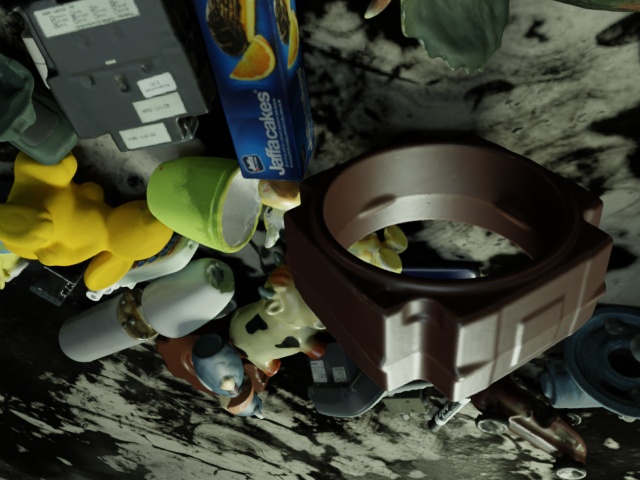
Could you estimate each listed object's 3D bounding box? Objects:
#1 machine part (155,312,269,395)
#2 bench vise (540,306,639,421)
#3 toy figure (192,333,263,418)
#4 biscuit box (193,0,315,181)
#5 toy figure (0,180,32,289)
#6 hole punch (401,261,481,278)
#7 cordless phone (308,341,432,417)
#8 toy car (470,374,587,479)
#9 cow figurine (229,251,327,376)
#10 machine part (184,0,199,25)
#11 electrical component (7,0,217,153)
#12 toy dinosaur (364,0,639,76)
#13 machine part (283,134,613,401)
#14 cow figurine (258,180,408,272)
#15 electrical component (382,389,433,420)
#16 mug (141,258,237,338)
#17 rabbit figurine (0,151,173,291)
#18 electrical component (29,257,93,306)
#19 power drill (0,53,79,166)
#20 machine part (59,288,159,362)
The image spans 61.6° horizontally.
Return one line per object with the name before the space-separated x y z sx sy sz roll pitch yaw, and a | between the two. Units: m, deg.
machine part | -0.154 0.169 0.790 0.179 0.056 0.179 10 137 10
bench vise | 0.339 0.112 0.514 0.224 0.129 0.240 4 141 15
toy figure | -0.119 0.185 0.707 0.058 0.064 0.154 -9 129 14
biscuit box | -0.049 -0.143 0.434 0.063 0.059 0.202 4 135 15
toy figure | -0.407 -0.014 0.679 0.089 0.082 0.180 39 140 -2
hole punch | 0.123 0.092 0.594 0.142 0.092 0.115 -3 136 17
cordless phone | 0.088 0.171 0.694 0.184 0.088 0.146 1 166 -23
toy car | 0.269 0.222 0.670 0.202 0.089 0.053 33 134 -14
cow figurine | -0.046 0.090 0.655 0.127 0.085 0.195 37 138 -20
machine part | -0.128 -0.197 0.424 0.084 0.039 0.138 -8 129 20
electrical component | -0.146 -0.132 0.411 0.115 0.058 0.134 -7 131 9
toy dinosaur | 0.192 -0.183 0.276 0.405 0.131 0.192 3 147 10
machine part | 0.089 0.003 0.408 0.201 0.202 0.087 -24 129 -20
cow figurine | -0.002 -0.003 0.547 0.167 0.068 0.098 33 131 -14
electrical component | 0.126 0.231 0.779 0.063 0.021 0.093 -10 129 28
mug | -0.150 0.072 0.678 0.107 0.081 0.109 -31 135 32
rabbit figurine | -0.255 -0.009 0.609 0.173 0.122 0.162 4 141 -12
electrical component | -0.348 0.046 0.720 0.047 0.075 0.119 36 130 -17
power drill | -0.311 -0.146 0.449 0.231 0.086 0.207 42 168 -28
machine part | -0.307 0.126 0.785 0.243 0.079 0.079 -21 124 36
